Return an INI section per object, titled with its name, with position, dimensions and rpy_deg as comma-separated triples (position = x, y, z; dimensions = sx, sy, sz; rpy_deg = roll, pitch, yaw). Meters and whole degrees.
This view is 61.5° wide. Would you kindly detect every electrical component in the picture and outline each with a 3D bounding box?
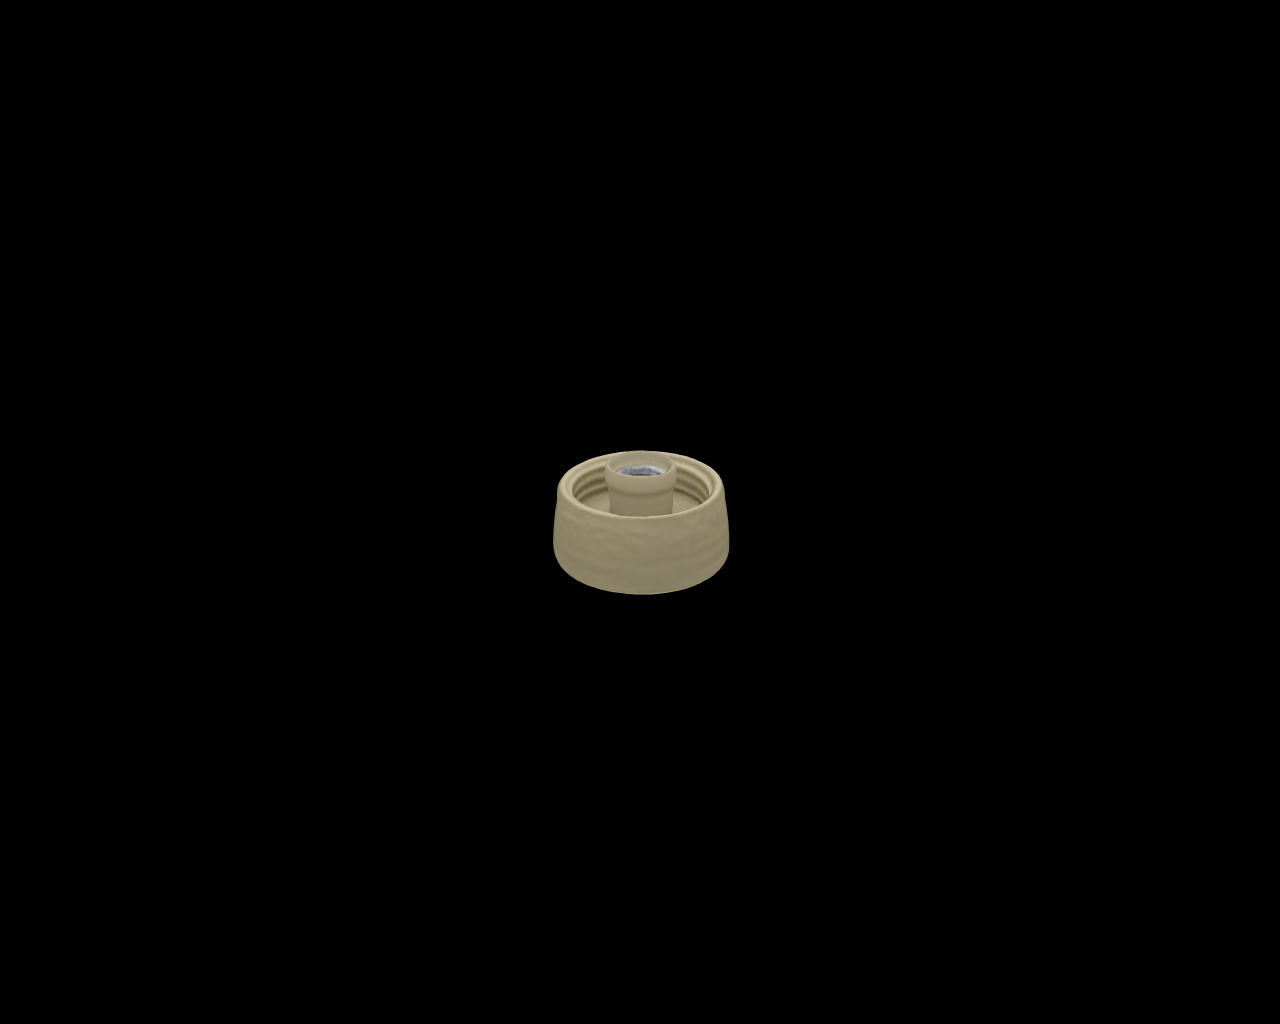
[electrical component]
position = 0.001, -0.003, 0.650
dimensions = 0.108, 0.060, 0.108
rpy_deg = 0, 27, 0
